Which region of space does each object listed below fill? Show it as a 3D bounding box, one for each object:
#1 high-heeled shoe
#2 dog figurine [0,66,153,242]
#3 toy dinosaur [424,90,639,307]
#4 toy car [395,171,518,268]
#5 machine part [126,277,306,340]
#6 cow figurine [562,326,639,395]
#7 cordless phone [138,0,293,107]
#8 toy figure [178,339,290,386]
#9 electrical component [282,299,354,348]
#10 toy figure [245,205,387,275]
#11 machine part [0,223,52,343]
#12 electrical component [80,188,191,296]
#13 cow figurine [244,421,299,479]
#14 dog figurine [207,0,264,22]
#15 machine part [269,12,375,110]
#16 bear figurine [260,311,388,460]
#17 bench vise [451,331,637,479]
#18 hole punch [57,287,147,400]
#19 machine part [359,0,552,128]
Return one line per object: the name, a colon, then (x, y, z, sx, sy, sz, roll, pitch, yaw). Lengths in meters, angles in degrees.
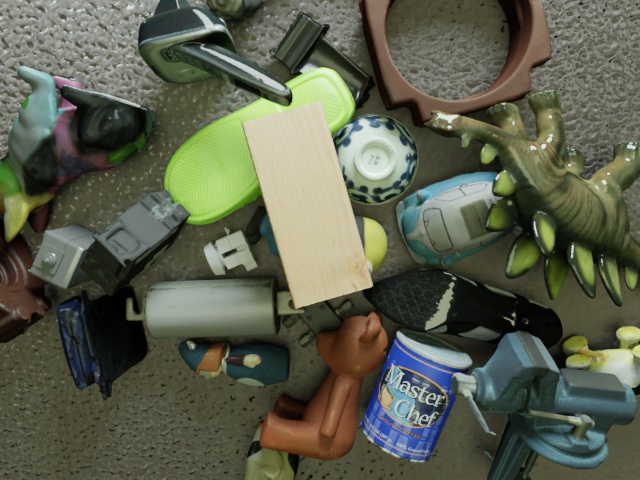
high-heeled shoe: (0.193, 0.095, 0.728, 0.249, 0.145, 0.086, 11, 84, 29)
dog figurine: (-0.332, -0.095, 0.691, 0.192, 0.108, 0.219, 20, 102, -3)
toy dinosaur: (0.310, -0.026, 0.644, 0.471, 0.105, 0.198, 23, 77, -22)
toy car: (0.183, -0.026, 0.679, 0.162, 0.103, 0.109, -19, 97, 6)
machine part: (-0.140, 0.091, 0.718, 0.243, 0.079, 0.079, -3, 97, 2)
cow figurine: (0.412, 0.168, 0.700, 0.167, 0.068, 0.098, -14, 111, 18)
cordless phone: (-0.111, -0.205, 0.644, 0.184, 0.146, 0.088, 28, 88, -1)
toy figure: (-0.119, 0.163, 0.730, 0.155, 0.058, 0.064, 4, 134, 2)
electrical component: (-0.002, 0.103, 0.742, 0.094, 0.021, 0.063, -39, 94, 7)
toy figure: (-0.001, -0.003, 0.700, 0.180, 0.082, 0.089, 19, 100, 2)
machine part: (-0.419, 0.039, 0.674, 0.056, 0.179, 0.179, -31, 95, 1)
electrical component: (-0.238, 0.007, 0.683, 0.058, 0.115, 0.134, 47, 140, -3)
cow figurine: (-0.074, 0.361, 0.726, 0.086, 0.127, 0.194, 12, 95, 4)
dog figurine: (-0.051, -0.354, 0.636, 0.173, 0.121, 0.190, 15, 104, 30)
machine part: (0.010, -0.226, 0.692, 0.139, 0.039, 0.084, 39, 92, -1)
bear figurine: (0.011, 0.179, 0.704, 0.132, 0.120, 0.195, 13, 94, 7)
bench vise: (0.255, 0.233, 0.660, 0.224, 0.129, 0.240, 2, 118, -15)
hole punch: (-0.305, 0.129, 0.715, 0.092, 0.116, 0.142, -7, 97, 11)
machine part: (0.160, -0.252, 0.658, 0.201, 0.087, 0.201, -16, 95, 4)
